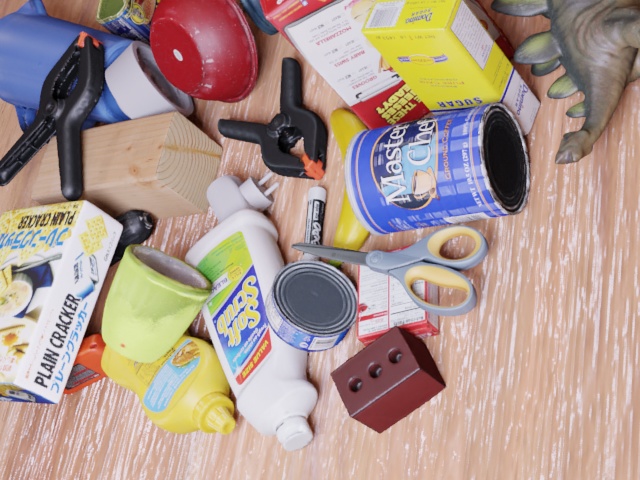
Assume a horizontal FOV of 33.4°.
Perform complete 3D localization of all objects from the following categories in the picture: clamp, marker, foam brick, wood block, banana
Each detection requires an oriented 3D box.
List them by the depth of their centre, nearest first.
[{"bbox_3d":[0.060,0.123,0.938,0.078,0.051,0.053,-38,47,12],"label":"foam brick"},{"bbox_3d":[0.031,-0.061,1.084,0.070,0.037,0.197,-13,57,30],"label":"banana"},{"bbox_3d":[-0.007,0.001,1.088,0.020,0.020,0.121,-14,56,31],"label":"marker"},{"bbox_3d":[-0.035,-0.131,1.179,0.120,0.039,0.172,-53,49,6],"label":"clamp"},{"bbox_3d":[-0.229,-0.079,1.259,0.206,0.090,0.090,-6,60,35],"label":"wood block"},{"bbox_3d":[-0.314,-0.146,1.267,0.165,0.036,0.210,3,74,38],"label":"clamp"}]

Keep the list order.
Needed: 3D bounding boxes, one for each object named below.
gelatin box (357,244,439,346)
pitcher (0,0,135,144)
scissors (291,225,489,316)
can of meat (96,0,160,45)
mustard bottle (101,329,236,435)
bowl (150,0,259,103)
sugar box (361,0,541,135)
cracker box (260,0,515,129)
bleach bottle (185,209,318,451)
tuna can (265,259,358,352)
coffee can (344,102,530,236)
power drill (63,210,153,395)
[{"bbox_3d":[0.072,0.052,0.989,0.073,0.030,0.089,-16,54,28],"label":"gelatin box"},{"bbox_3d":[-0.323,-0.212,1.399,0.243,0.149,0.145,19,61,40],"label":"pitcher"},{"bbox_3d":[0.070,0.007,0.983,0.202,0.016,0.096,28,74,38],"label":"scissors"},{"bbox_3d":[-0.246,-0.306,1.416,0.058,0.083,0.102,-15,55,30],"label":"can of meat"},{"bbox_3d":[-0.144,0.140,1.080,0.096,0.058,0.192,-53,45,-4],"label":"mustard bottle"},{"bbox_3d":[-0.146,-0.223,1.234,0.162,0.162,0.055,15,39,42],"label":"bowl"},{"bbox_3d":[0.123,-0.156,0.976,0.094,0.176,0.048,8,66,41],"label":"sugar box"},{"bbox_3d":[0.065,-0.214,1.030,0.164,0.213,0.072,-33,47,17],"label":"cracker box"},{"bbox_3d":[-0.055,0.090,1.042,0.103,0.068,0.251,-37,49,14],"label":"bleach bottle"},{"bbox_3d":[-0.008,0.062,1.006,0.034,0.086,0.086,117,152,-48],"label":"tuna can"},{"bbox_3d":[0.108,-0.063,0.982,0.141,0.102,0.102,-9,59,33],"label":"coffee can"},{"bbox_3d":[-0.261,0.069,1.217,0.185,0.057,0.187,-29,47,25],"label":"power drill"}]
